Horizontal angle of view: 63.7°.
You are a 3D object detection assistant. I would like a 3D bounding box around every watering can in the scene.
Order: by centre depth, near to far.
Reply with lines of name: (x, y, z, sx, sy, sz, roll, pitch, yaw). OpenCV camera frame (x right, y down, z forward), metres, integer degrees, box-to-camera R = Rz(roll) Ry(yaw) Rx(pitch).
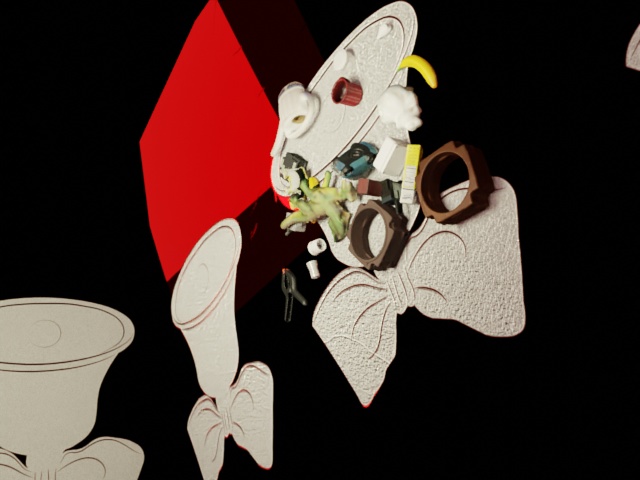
watering can: (-0.131, -0.513, 2.158, 0.342, 0.104, 0.228, -35, 57, 46)

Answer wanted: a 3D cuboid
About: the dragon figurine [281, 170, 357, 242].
dragon figurine: (0.006, -0.095, 1.893, 0.246, 0.123, 0.402, 55, 133, 21)

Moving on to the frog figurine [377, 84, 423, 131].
frog figurine: (0.249, -0.404, 1.611, 0.136, 0.121, 0.163, -28, 49, 27)
